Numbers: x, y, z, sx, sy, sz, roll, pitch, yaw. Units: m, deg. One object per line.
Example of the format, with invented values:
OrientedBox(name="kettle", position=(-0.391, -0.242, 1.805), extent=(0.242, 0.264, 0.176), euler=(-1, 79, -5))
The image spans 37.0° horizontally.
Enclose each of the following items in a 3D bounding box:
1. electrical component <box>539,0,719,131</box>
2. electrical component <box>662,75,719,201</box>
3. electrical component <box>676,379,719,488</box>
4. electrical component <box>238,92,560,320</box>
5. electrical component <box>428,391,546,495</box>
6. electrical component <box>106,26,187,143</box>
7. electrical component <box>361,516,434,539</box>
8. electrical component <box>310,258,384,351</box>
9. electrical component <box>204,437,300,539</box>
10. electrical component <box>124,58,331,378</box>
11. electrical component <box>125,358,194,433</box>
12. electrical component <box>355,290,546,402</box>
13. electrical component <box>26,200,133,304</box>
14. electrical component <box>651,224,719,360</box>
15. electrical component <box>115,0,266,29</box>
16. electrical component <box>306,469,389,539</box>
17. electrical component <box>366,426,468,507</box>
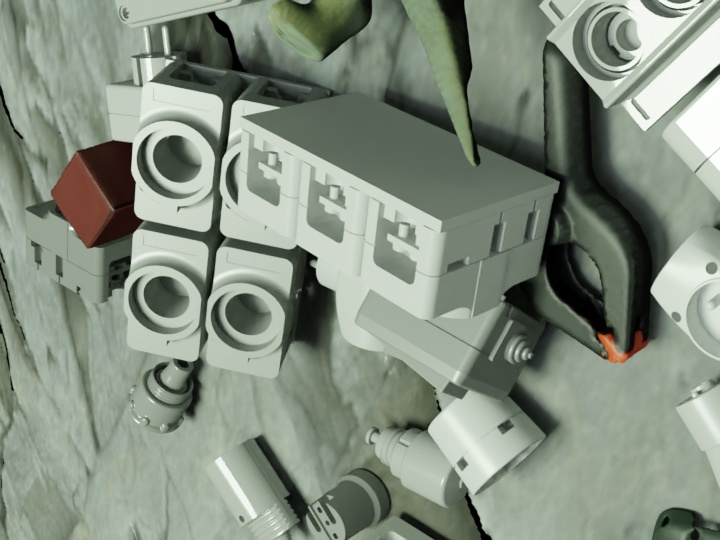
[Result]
OrientedBox(name="electrical component", position=(0.150, -0.133, 0.478), extent=(0.078, 0.063, 0.121), euler=(53, 131, 11))
OrientedBox(name="electrical component", position=(0.191, -0.071, 0.474), extent=(0.059, 0.054, 0.095), euler=(52, 131, 13))
OrientedBox(name="electrical component", position=(0.191, 0.086, 0.545), extent=(0.044, 0.044, 0.065), euler=(-40, 75, 41))
OrientedBox(name="electrical component", position=(0.015, -0.036, 0.571), extent=(0.150, 0.089, 0.061), euler=(31, 126, 38))
OrientedBox(name="electrical component", position=(0.074, 0.098, 0.637), extent=(0.047, 0.055, 0.055), euler=(50, 131, 18))
OrientedBox(name="electrical component", position=(-0.134, -0.127, 0.728), extent=(0.066, 0.047, 0.076), euler=(11, 114, 36))
OrientedBox(name="electrical component", position=(0.022, 0.219, 0.724), extent=(0.050, 0.056, 0.089), euler=(26, 122, 30))
OrientedBox(name="electrical component", position=(0.000, 0.000, 0.668), extent=(0.079, 0.043, 0.077), euler=(24, 120, 32))
OrientedBox(name="electrical component", position=(-0.075, 0.170, 0.795), extent=(0.043, 0.043, 0.081), euler=(-42, 79, 41))
OrientedBox(name="electrical component", position=(-0.088, -0.028, 0.689), extent=(0.105, 0.060, 0.186), euler=(12, 117, 4))
OrientedBox(name="electrical component", position=(-0.149, 0.091, 0.827), extent=(0.048, 0.048, 0.062), euler=(46, 123, 17))
OrientedBox(name="electrical component", position=(0.054, 0.035, 0.604), extent=(0.096, 0.062, 0.061), euler=(29, 91, 36))
OrientedBox(name="electrical component", position=(-0.213, -0.022, 0.832), extent=(0.089, 0.050, 0.055), euler=(25, 121, 31))
OrientedBox(name="electrical component", position=(0.191, 0.004, 0.509), extent=(0.077, 0.044, 0.079), euler=(41, 128, 21))
OrientedBox(name="electrical component", position=(-0.107, -0.213, 0.667), extent=(0.109, 0.056, 0.108), euler=(0, 106, 40))
OrientedBox(name="electrical component", position=(-0.009, 0.164, 0.736), extent=(0.040, 0.046, 0.040), euler=(16, 116, 35))
OrientedBox(name="electrical component", position=(0.038, 0.120, 0.684), extent=(0.078, 0.040, 0.040), euler=(21, 119, 33))
